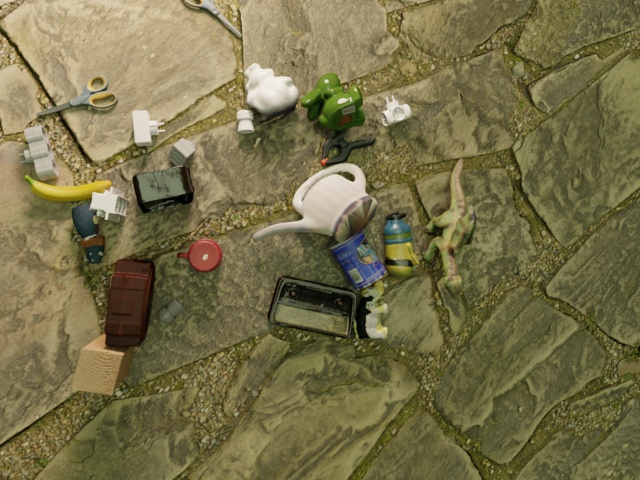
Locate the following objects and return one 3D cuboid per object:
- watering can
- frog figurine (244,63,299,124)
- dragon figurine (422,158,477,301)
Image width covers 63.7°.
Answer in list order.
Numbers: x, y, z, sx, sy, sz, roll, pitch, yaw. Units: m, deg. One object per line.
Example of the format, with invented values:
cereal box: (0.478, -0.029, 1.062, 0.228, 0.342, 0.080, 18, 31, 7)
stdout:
watering can: (0.004, -0.069, 1.369, 0.351, 0.102, 0.227, -43, 55, -15)
frog figurine: (-0.136, -0.405, 1.389, 0.137, 0.124, 0.158, -22, 104, 7)
dragon figurine: (0.384, -0.043, 1.412, 0.122, 0.242, 0.411, 10, 87, -6)
